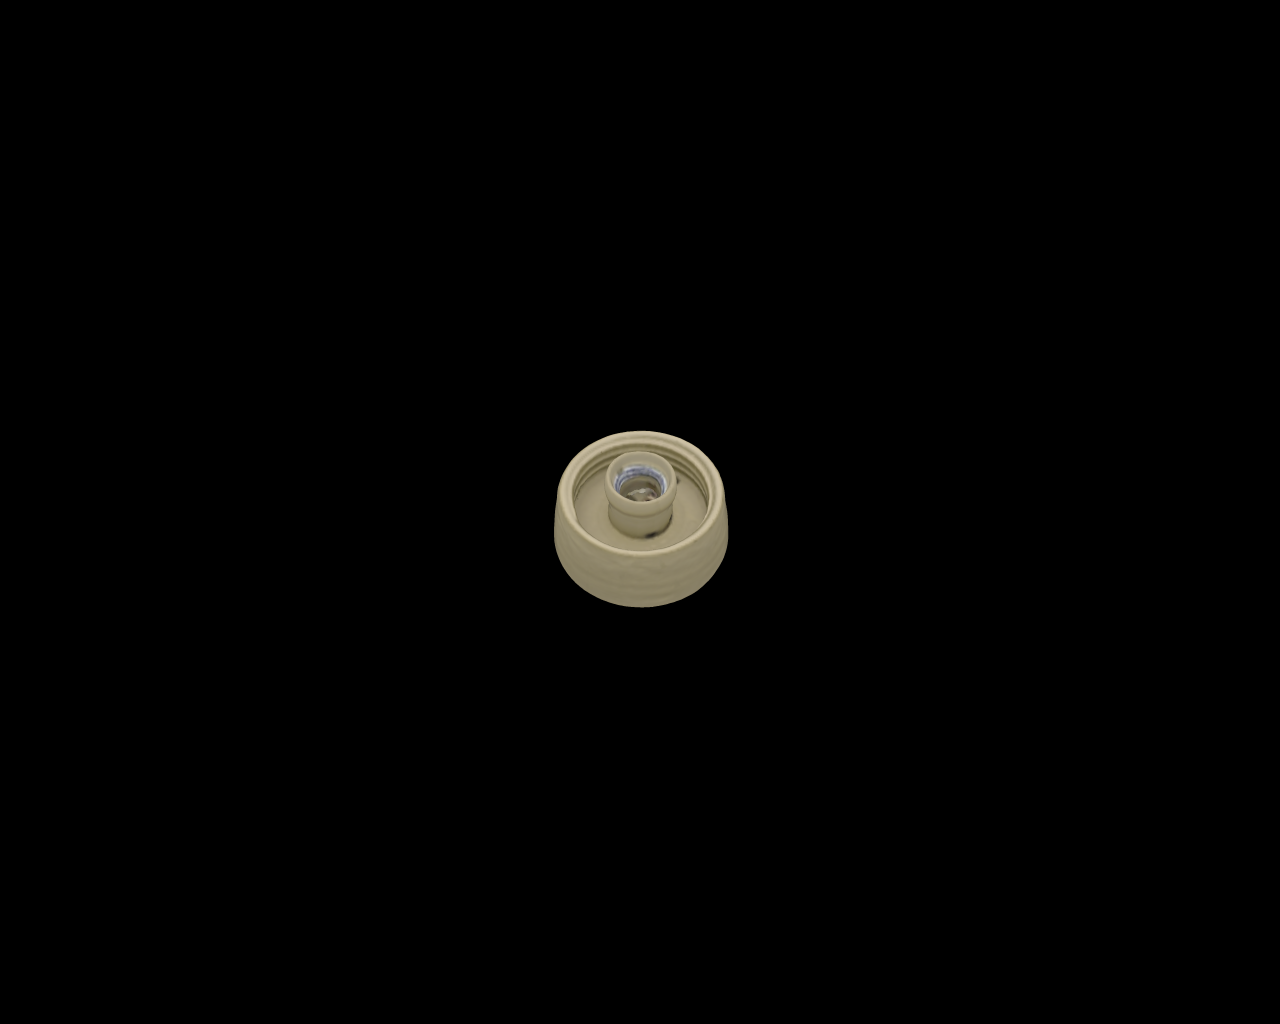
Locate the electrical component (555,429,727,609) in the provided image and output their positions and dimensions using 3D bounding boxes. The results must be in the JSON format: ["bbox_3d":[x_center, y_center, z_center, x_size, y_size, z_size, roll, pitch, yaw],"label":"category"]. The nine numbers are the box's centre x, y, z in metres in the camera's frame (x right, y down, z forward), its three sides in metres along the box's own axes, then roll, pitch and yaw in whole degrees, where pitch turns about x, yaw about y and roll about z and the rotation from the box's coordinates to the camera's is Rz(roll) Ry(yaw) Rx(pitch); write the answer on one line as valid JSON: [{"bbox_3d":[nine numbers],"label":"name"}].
[{"bbox_3d":[0.001,-0.003,0.650,0.108,0.108,0.060,0,-38,0],"label":"electrical component"}]
